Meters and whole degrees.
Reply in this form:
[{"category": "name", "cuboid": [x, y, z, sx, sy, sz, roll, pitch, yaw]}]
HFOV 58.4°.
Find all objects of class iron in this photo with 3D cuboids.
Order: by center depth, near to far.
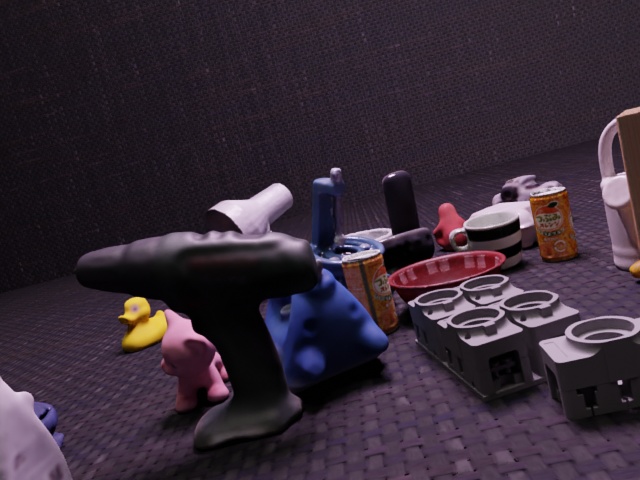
[{"category": "iron", "cuboid": [-0.026, 0.083, 0.692, 0.119, 0.141, 0.257, -18, 8, -21]}]

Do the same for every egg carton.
[{"category": "egg carton", "cuboid": [0.346, -0.028, 1.044, 0.107, 0.069, 0.150, -19, 9, -29]}]

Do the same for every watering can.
[{"category": "watering can", "cuboid": [0.409, -0.064, 0.720, 0.100, 0.194, 0.173, -11, 9, 25]}]

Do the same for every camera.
[{"category": "camera", "cuboid": [0.441, -0.085, 1.157, 0.137, 0.101, 0.142, -20, 9, -33]}]

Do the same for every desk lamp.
[{"category": "desk lamp", "cuboid": [-0.106, 0.004, 1.144, 0.204, 0.213, 0.117, -21, 10, -39]}]

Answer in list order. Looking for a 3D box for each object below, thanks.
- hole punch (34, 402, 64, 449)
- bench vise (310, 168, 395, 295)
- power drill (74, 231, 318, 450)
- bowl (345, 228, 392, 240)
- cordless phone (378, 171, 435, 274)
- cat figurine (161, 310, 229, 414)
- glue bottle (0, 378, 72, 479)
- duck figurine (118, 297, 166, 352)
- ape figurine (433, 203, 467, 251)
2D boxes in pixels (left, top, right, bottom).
[{"category": "hole punch", "cuboid": [-0.338, 0.205, 0.608, 0.101, 0.091, 0.108, -16, 8, -8]}, {"category": "bench vise", "cuboid": [0.003, 0.006, 0.896, 0.206, 0.220, 0.122, -11, 9, 28]}, {"category": "power drill", "cuboid": [-0.104, 0.088, 0.560, 0.229, 0.208, 0.075, -15, 8, 3]}, {"category": "bowl", "cuboid": [0.069, 0.034, 1.112, 0.167, 0.075, 0.167, -15, 8, 2]}, {"category": "cordless phone", "cuboid": [0.112, -0.015, 0.971, 0.148, 0.185, 0.094, -17, 8, -17]}, {"category": "cat figurine", "cuboid": [-0.150, 0.132, 0.674, 0.067, 0.118, 0.127, -16, 8, -6]}, {"category": "glue bottle", "cuboid": [-0.255, 0.160, 0.465, 0.037, 0.173, 0.078, -13, 8, 13]}, {"category": "duck figurine", "cuboid": [-0.318, 0.143, 1.028, 0.077, 0.086, 0.105, -10, 9, 29]}, {"category": "ape figurine", "cuboid": [0.260, -0.029, 1.131, 0.077, 0.092, 0.076, -12, 9, 22]}]
